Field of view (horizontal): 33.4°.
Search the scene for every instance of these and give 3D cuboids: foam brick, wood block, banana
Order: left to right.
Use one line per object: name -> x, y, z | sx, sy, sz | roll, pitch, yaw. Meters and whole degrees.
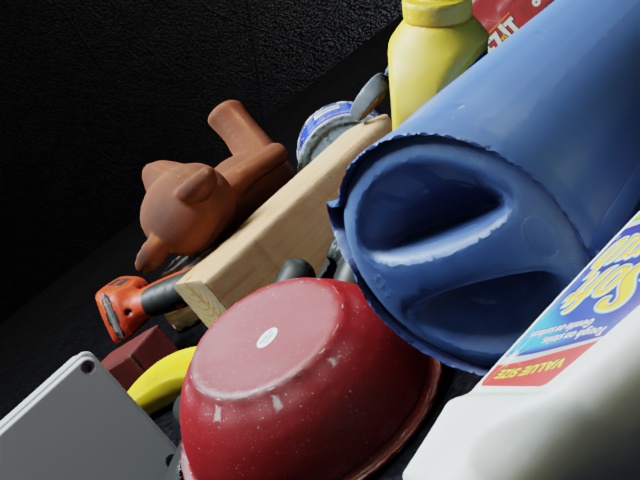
foam brick -> -0.173, 0.127, 1.011 | 0.078, 0.053, 0.051 | -30, 14, 36
banana -> -0.114, 0.121, 0.893 | 0.198, 0.037, 0.069 | -30, 32, 46
wood block -> -0.006, 0.001, 0.865 | 0.206, 0.091, 0.090 | -43, 11, -20

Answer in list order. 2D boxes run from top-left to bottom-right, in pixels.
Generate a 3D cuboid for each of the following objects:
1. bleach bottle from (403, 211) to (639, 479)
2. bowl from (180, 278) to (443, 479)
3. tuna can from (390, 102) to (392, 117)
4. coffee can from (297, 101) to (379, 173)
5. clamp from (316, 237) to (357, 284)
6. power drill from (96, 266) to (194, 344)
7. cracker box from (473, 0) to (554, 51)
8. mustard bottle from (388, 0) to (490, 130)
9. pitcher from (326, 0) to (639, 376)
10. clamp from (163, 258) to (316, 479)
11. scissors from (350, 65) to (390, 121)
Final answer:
bleach bottle -> 0.119, 0.038, 0.382 | 0.250, 0.068, 0.103 | -43, 11, -6
bowl -> -0.018, 0.071, 0.580 | 0.162, 0.055, 0.162 | -22, 31, 14
tuna can -> 0.109, -0.120, 0.989 | 0.086, 0.086, 0.033 | -26, 18, 50
coffee can -> 0.029, -0.078, 1.038 | 0.103, 0.103, 0.140 | -38, 11, 6
clamp -> 0.025, 0.017, 0.729 | 0.171, 0.039, 0.120 | -64, 19, 5
power drill -> -0.121, 0.036, 1.080 | 0.188, 0.057, 0.184 | -21, 6, 9
cracker box -> 0.200, -0.211, 0.929 | 0.164, 0.072, 0.213 | -45, -6, 27
mustard bottle -> 0.075, -0.076, 0.655 | 0.058, 0.191, 0.096 | 8, 31, 26
pitcher -> 0.132, -0.048, 0.554 | 0.242, 0.149, 0.145 | -44, -4, -40
clamp -> -0.068, 0.120, 0.693 | 0.165, 0.036, 0.210 | -50, 13, 32
scissors -> 0.065, -0.144, 0.931 | 0.096, 0.016, 0.201 | -50, 0, 17
